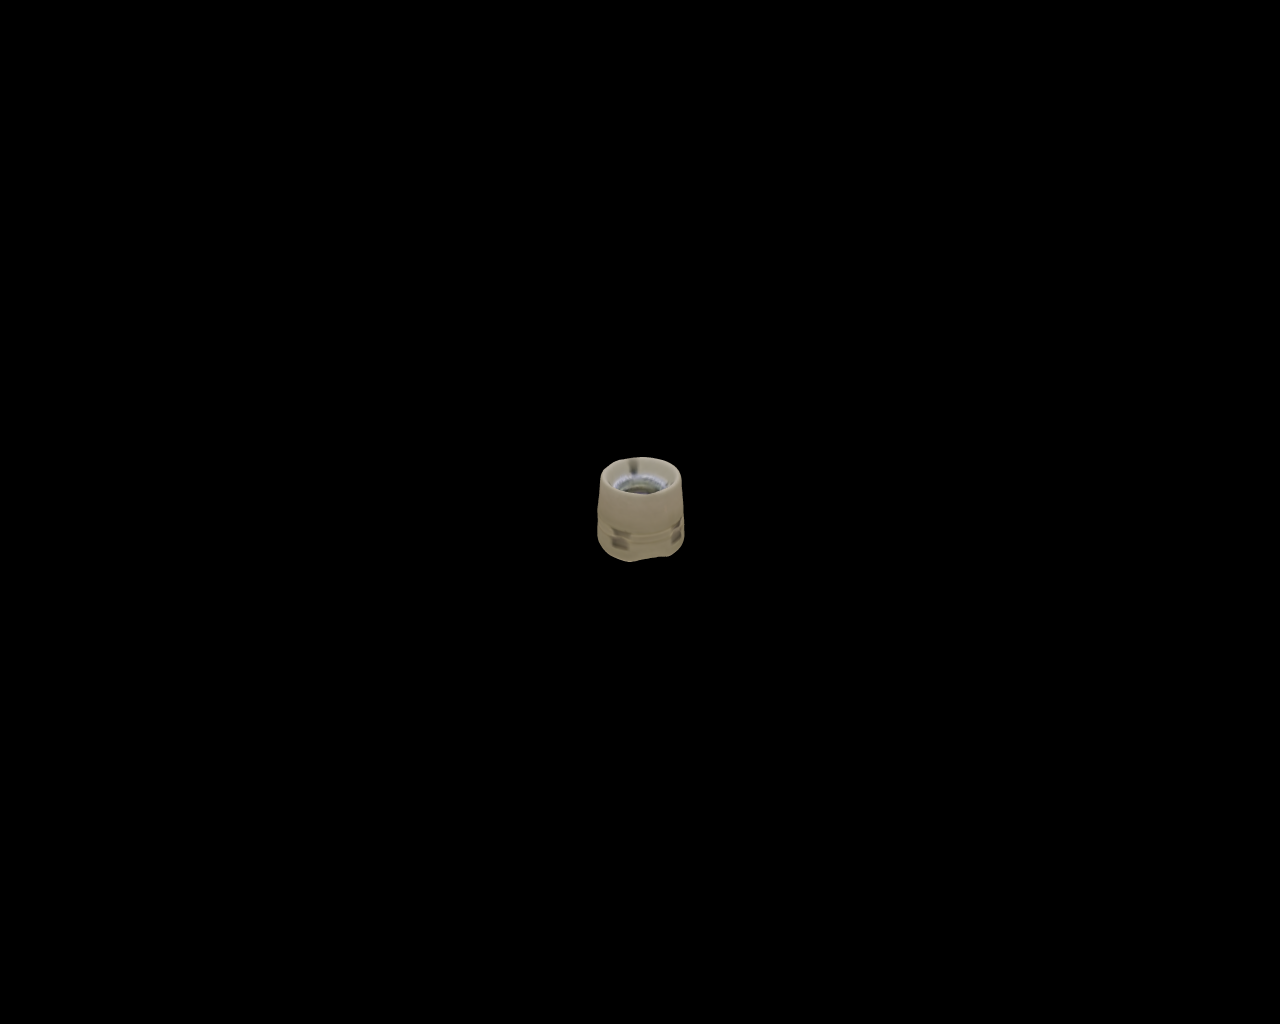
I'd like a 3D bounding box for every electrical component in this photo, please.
[{"bbox_3d":[0.001,-0.003,0.650,0.055,0.047,0.055,0,32,0],"label":"electrical component"}]
